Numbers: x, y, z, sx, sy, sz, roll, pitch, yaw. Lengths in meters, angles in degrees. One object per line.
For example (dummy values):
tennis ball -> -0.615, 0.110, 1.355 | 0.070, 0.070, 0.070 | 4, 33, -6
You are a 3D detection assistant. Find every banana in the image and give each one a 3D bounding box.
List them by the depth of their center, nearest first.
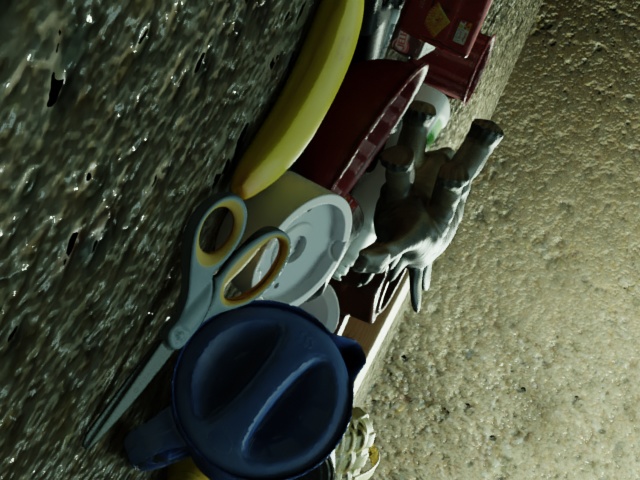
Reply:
banana -> -0.012, -0.117, 0.786 | 0.069, 0.037, 0.198 | 24, 89, -62

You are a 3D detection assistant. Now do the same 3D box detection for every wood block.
wood block -> 0.051, 0.115, 1.527 | 0.206, 0.091, 0.090 | -60, 169, -26

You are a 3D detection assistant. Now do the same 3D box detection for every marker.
marker -> 0.058, -0.191, 1.015 | 0.121, 0.020, 0.020 | -68, 170, 19

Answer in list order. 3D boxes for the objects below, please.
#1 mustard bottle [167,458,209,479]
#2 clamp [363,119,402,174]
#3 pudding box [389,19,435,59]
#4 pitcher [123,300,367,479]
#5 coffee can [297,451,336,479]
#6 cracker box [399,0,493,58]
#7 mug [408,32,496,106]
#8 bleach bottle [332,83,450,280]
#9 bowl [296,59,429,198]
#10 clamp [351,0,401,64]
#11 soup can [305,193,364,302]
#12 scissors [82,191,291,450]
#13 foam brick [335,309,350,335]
mustard bottle -> -0.101, 0.209, 1.040 | 0.096, 0.058, 0.191 | -64, 172, 27
clamp -> 0.074, -0.139, 1.173 | 0.120, 0.039, 0.171 | -67, 170, 16
pudding box -> 0.117, -0.253, 1.130 | 0.114, 0.039, 0.090 | -67, 171, 22
pitcher -> -0.065, 0.144, 0.869 | 0.243, 0.149, 0.145 | 113, -2, -70
coffee can -> -0.033, 0.235, 1.232 | 0.140, 0.102, 0.103 | -87, -163, -71
cracker box -> 0.137, -0.263, 0.958 | 0.213, 0.072, 0.164 | -57, 169, -71
mug -> 0.155, -0.214, 1.297 | 0.093, 0.081, 0.117 | -61, 169, -23
bleach bottle -> 0.072, -0.066, 1.284 | 0.251, 0.068, 0.102 | -62, 170, -8
bowl -> 0.026, -0.099, 0.917 | 0.162, 0.055, 0.162 | -55, 175, -8
clamp -> 0.050, -0.204, 0.887 | 0.209, 0.036, 0.165 | -49, 161, -71
soup can -> -0.007, 0.001, 1.000 | 0.102, 0.068, 0.069 | -55, 166, -47
scissors -> -0.101, 0.045, 0.723 | 0.201, 0.016, 0.096 | -39, 126, -23
foam brick -> -0.014, 0.089, 1.150 | 0.053, 0.078, 0.051 | 17, 96, -80
